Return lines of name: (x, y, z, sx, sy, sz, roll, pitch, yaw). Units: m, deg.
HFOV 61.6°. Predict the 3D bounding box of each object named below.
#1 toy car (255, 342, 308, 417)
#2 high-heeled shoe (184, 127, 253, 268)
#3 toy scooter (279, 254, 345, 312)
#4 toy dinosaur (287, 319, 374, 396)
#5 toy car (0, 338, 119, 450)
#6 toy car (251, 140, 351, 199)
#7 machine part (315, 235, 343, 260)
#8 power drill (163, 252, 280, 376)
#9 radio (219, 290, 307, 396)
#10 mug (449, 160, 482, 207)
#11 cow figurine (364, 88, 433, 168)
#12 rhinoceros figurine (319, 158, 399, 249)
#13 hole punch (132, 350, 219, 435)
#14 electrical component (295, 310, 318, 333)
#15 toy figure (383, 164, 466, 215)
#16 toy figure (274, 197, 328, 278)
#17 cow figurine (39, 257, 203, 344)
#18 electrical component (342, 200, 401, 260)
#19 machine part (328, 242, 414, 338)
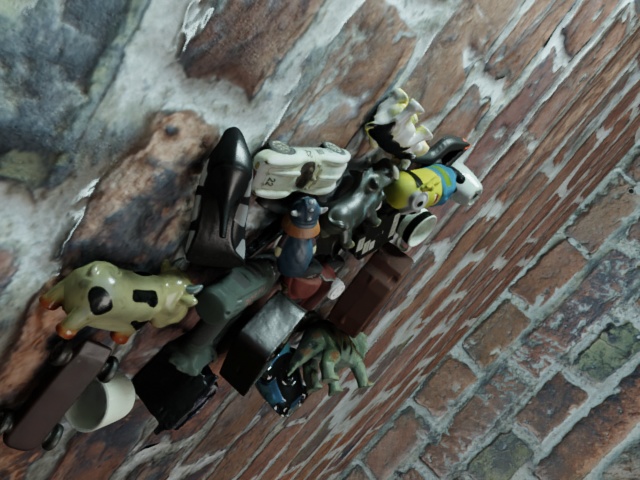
toy car: (-0.100, 0.314, 1.220, 0.103, 0.161, 0.109, -9, -165, 46)
high-heeled shoe: (-0.137, -0.046, 0.745, 0.086, 0.145, 0.248, 6, 164, -15)
toy scooter: (-0.029, 0.088, 1.044, 0.135, 0.075, 0.184, -55, 156, 18)
toy dinosaur: (0.018, 0.252, 1.247, 0.131, 0.192, 0.404, -22, 152, 13)
toy car: (-0.367, 0.212, 0.750, 0.089, 0.053, 0.202, 35, 99, -33)
toy car: (-0.026, -0.103, 0.795, 0.201, 0.056, 0.073, -10, 137, -49)
machine part: (-0.002, -0.003, 0.990, 0.084, 0.039, 0.138, -55, 148, 8)
power drill: (-0.151, 0.116, 0.882, 0.207, 0.086, 0.232, -45, 175, 18)
radio: (-0.109, 0.193, 0.999, 0.131, 0.073, 0.229, -47, 173, -34)
mug: (0.301, -0.117, 1.184, 0.081, 0.107, 0.109, -37, 150, -13)
cow figurine: (0.135, -0.173, 0.912, 0.098, 0.068, 0.167, -40, 151, 3)
rhinoceros figurine: (0.066, -0.071, 0.927, 0.190, 0.073, 0.111, -43, 142, -31)
hole punch: (-0.243, 0.256, 0.939, 0.142, 0.116, 0.092, -43, 161, -3)
electrical component: (-0.039, 0.184, 1.219, 0.063, 0.021, 0.094, -50, 157, 10)
toy figure: (0.198, -0.101, 1.029, 0.180, 0.089, 0.082, -24, 135, -39)
toy figure: (-0.034, -0.008, 0.832, 0.064, 0.058, 0.154, -28, 145, -42)
cow figurine: (-0.245, 0.073, 0.711, 0.127, 0.086, 0.194, -42, 153, 8)
electrical component: (0.097, -0.026, 1.078, 0.134, 0.058, 0.114, -27, 147, -31)
machine part: (0.119, 0.113, 1.216, 0.201, 0.087, 0.201, -58, 168, 20)
